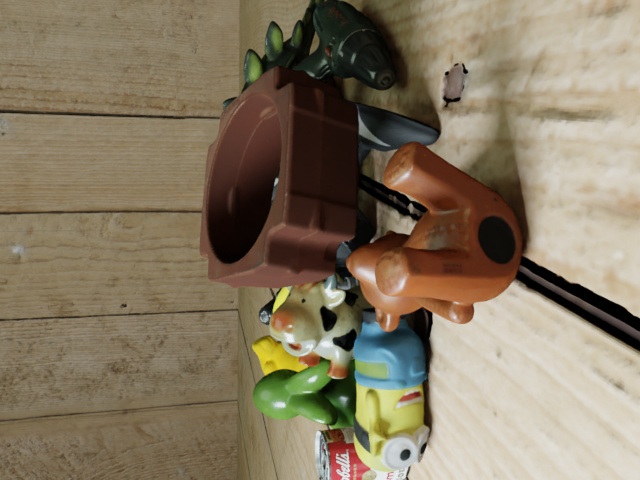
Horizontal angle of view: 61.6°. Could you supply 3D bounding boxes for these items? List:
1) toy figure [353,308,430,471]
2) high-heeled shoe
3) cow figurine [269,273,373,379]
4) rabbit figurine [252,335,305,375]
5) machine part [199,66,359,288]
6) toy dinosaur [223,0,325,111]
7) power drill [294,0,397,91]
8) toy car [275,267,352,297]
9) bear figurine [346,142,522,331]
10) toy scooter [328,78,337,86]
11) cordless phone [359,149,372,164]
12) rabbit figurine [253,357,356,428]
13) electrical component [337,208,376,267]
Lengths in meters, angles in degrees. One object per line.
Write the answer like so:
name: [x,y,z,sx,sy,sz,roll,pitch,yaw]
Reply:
toy figure: [0.076,0.161,0.593,0.089,0.082,0.180,162,103,-77]
high-heeled shoe: [0.019,-0.089,0.632,0.249,0.086,0.145,24,107,43]
cow figurine: [0.018,0.090,0.633,0.086,0.195,0.127,10,97,38]
rabbit figurine: [-0.047,0.254,1.050,0.173,0.122,0.162,-14,79,57]
machine part: [-0.046,-0.054,0.554,0.201,0.087,0.201,-18,66,56]
toy dinosaur: [-0.075,-0.272,0.942,0.198,0.105,0.471,86,-155,-84]
power drill: [-0.003,-0.218,0.731,0.207,0.086,0.232,-43,41,30]
toy car: [0.007,0.093,0.862,0.103,0.109,0.161,60,142,14]
bear figurine: [0.072,0.012,0.469,0.196,0.132,0.120,-22,56,61]
toy scooter: [-0.018,-0.187,0.911,0.135,0.075,0.183,-73,-4,-46]
cordless phone: [0.011,-0.112,0.766,0.146,0.088,0.184,-55,28,9]
rabbit figurine: [-0.004,0.215,0.732,0.159,0.170,0.121,130,137,-71]
electrical component: [0.009,-0.018,0.750,0.115,0.134,0.058,-1,46,53]
